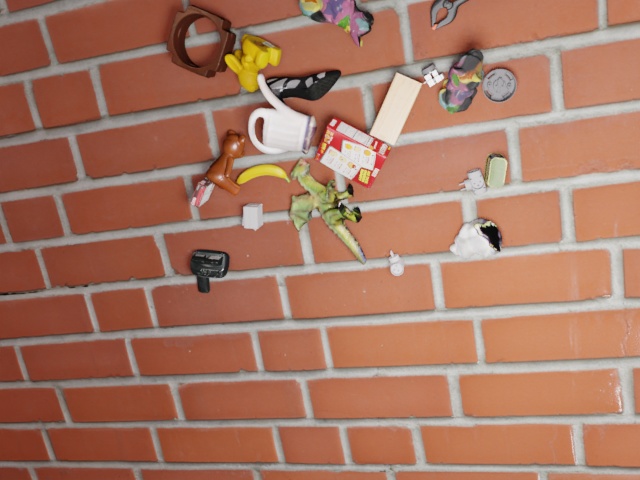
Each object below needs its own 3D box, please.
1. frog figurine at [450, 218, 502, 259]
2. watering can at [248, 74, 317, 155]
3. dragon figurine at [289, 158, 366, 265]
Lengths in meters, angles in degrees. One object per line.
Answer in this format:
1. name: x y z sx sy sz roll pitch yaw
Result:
1. frog figurine: 0.517 0.006 1.709 0.137 0.125 0.157 35 147 -8
2. watering can: -0.118 -0.383 1.661 0.224 0.106 0.340 9 149 -5
3. dragon figurine: 0.005 -0.090 1.798 0.241 0.124 0.407 -9 102 32
